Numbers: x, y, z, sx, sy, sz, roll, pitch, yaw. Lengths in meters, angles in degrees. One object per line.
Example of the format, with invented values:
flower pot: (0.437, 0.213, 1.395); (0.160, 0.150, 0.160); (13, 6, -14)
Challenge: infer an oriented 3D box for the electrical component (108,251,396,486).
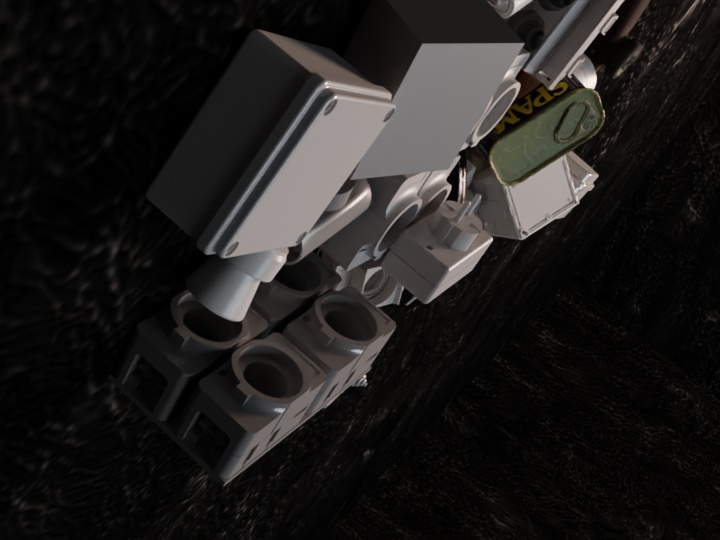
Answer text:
electrical component: (-0.066, 0.053, 0.750); (0.186, 0.105, 0.060); (-32, 159, -53)

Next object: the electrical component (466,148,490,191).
electrical component: (0.127, -0.098, 1.067); (0.062, 0.043, 0.043); (0, 140, -28)

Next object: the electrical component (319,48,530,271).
electrical component: (0.042, -0.092, 0.796); (0.186, 0.060, 0.105); (-56, 166, 29)

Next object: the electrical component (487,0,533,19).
electrical component: (0.115, -0.206, 0.759); (0.065, 0.044, 0.044); (-38, 164, -25)

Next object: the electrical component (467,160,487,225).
electrical component: (0.088, -0.062, 1.008); (0.047, 0.076, 0.083); (-45, 167, -20)

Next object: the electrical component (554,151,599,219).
electrical component: (0.186, -0.111, 1.117); (0.057, 0.113, 0.078); (-50, 168, 16)

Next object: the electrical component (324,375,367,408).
electrical component: (-0.032, 0.074, 0.946); (0.062, 0.096, 0.061); (-41, 165, -32)

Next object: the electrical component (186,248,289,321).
electrical component: (-0.078, -0.002, 0.687); (0.055, 0.045, 0.045); (-52, 167, 12)

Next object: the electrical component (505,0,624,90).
electrical component: (0.162, -0.206, 0.813); (0.063, 0.078, 0.121); (6, 128, -53)

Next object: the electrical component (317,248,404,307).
electrical component: (0.000, 0.000, 0.890); (0.081, 0.064, 0.042); (-13, 127, -37)

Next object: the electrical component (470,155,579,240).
electrical component: (0.159, -0.078, 1.031); (0.096, 0.061, 0.061); (-31, -157, -26)

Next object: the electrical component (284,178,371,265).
electrical component: (-0.026, -0.051, 0.720); (0.077, 0.043, 0.079); (-39, 164, -40)

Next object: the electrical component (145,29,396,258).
electrical component: (-0.045, -0.066, 0.581); (0.108, 0.056, 0.109); (-53, 167, 17)

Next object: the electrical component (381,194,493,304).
electrical component: (0.069, -0.027, 0.823); (0.083, 0.047, 0.075); (-32, 159, -53)

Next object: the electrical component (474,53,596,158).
electrical component: (0.146, -0.142, 0.976); (0.074, 0.052, 0.138); (-39, 180, -39)
